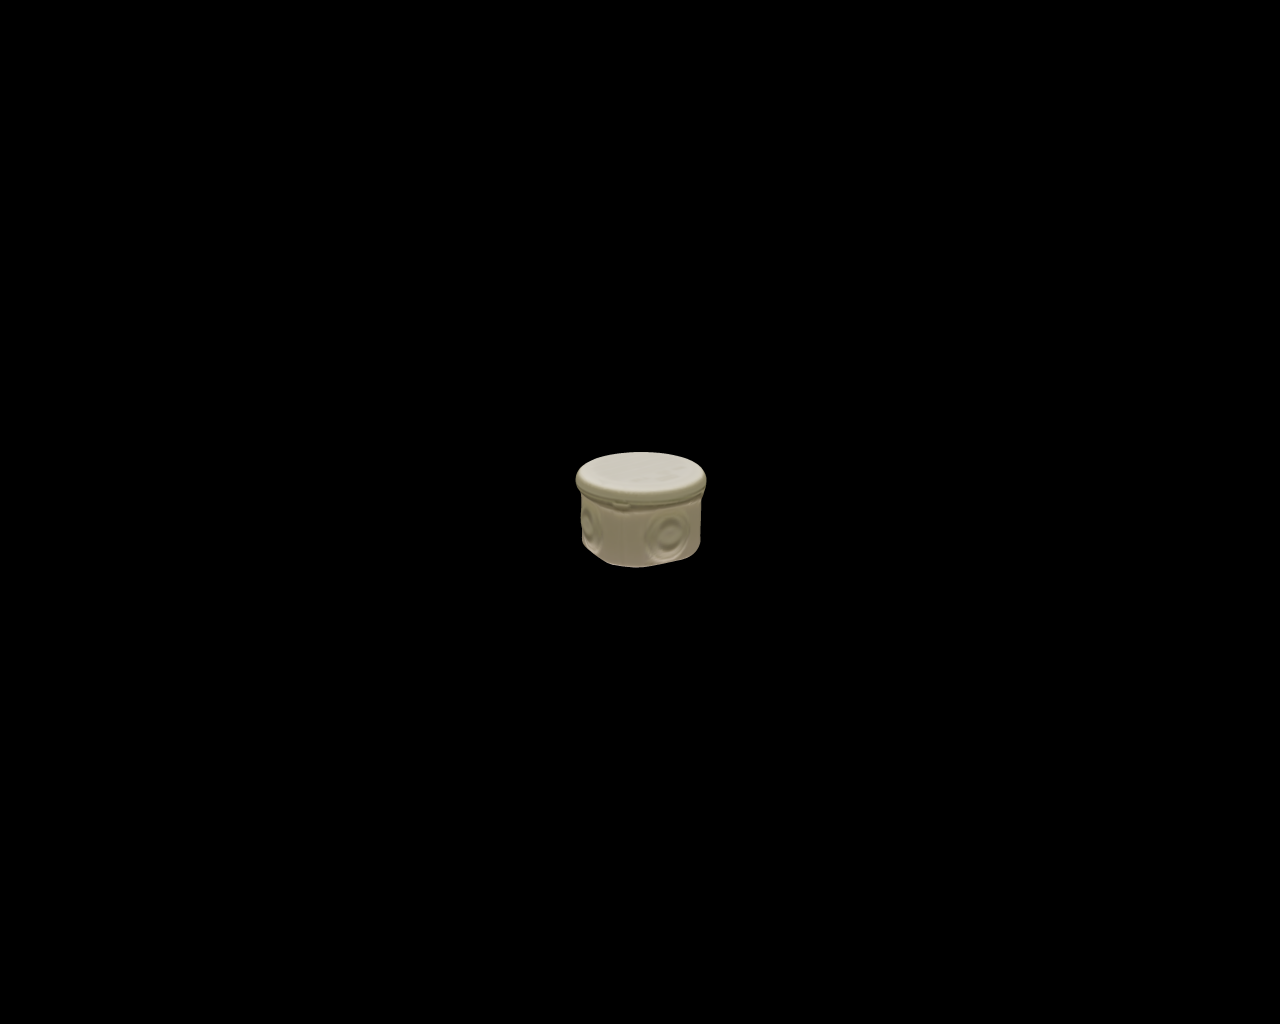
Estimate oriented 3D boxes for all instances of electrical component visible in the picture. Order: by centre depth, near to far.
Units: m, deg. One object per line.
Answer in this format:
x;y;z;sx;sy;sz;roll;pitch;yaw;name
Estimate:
0.001;-0.003;0.650;0.080;0.050;0.080;0;20;0;electrical component
